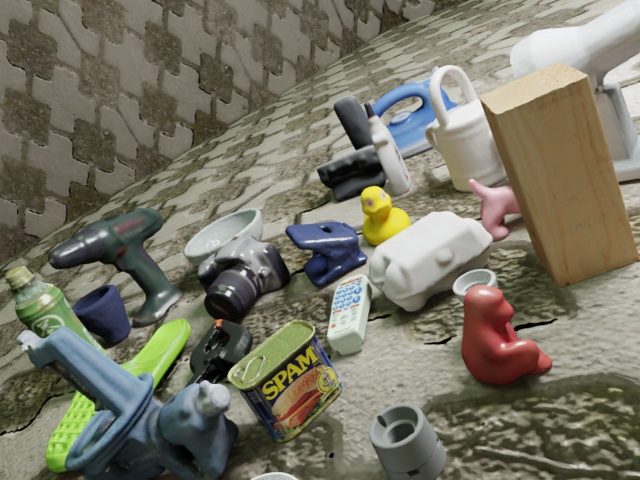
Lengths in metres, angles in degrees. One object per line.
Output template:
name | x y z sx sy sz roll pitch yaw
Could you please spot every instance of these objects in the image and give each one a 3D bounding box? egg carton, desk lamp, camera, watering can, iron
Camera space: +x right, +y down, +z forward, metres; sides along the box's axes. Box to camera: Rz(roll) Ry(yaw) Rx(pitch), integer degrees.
egg carton | 0.137 0.024 0.721 0.150 0.069 0.107 -32 22 -11
desk lamp | 0.370 -0.188 0.727 0.202 0.214 0.118 -7 30 42
camera | -0.144 0.064 0.919 0.142 0.101 0.137 -14 25 31
watering can | 0.235 -0.185 0.905 0.172 0.194 0.101 -12 27 34
iron | 0.166 -0.254 1.216 0.258 0.142 0.118 -22 22 13

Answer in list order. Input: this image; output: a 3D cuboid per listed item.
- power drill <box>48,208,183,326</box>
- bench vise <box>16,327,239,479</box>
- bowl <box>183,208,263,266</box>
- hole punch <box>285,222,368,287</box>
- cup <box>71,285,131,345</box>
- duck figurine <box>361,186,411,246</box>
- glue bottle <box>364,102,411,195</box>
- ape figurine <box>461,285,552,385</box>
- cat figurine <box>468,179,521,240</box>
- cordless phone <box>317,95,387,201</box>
power drill | -0.352 0.050 1.049 0.075 0.209 0.230 -12 26 34
bench vise | -0.197 0.161 0.599 0.207 0.220 0.121 -26 22 5
bowl | -0.175 0.010 1.111 0.167 0.075 0.167 -23 22 10
hole punch | 0.008 0.003 0.890 0.101 0.091 0.108 -30 22 -6
cup | -0.399 0.148 1.037 0.118 0.095 0.091 -28 22 0
duck figurine | 0.093 -0.046 0.907 0.077 0.086 0.104 -30 22 -5
glue bottle | 0.118 -0.170 1.040 0.037 0.173 0.078 -22 22 15
ape figurine | 0.161 0.082 0.529 0.076 0.092 0.078 -20 23 18
cat figurine | 0.256 -0.077 0.742 0.127 0.118 0.067 -21 23 16
cordless phone | 0.051 -0.185 1.135 0.147 0.185 0.094 -20 23 19
